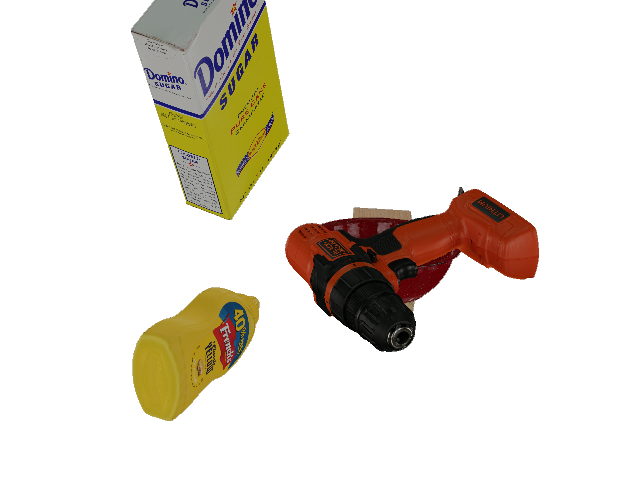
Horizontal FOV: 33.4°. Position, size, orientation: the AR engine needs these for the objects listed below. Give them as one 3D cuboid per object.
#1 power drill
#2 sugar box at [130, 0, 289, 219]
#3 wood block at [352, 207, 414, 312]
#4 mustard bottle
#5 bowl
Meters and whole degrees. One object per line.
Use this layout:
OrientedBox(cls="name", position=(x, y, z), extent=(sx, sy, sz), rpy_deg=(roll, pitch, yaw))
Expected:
OrientedBox(cls="power drill", position=(0.084, 0.020, 0.886), extent=(0.187, 0.057, 0.185), rpy_deg=(-14, 30, -21))
OrientedBox(cls="sugar box", position=(-0.068, -0.103, 0.719), extent=(0.048, 0.093, 0.176), rpy_deg=(22, -29, 17))
OrientedBox(cls="wood block", position=(0.089, 0.034, 1.555), extent=(0.091, 0.090, 0.206), rpy_deg=(4, 25, 0))
OrientedBox(cls="mustard bottle", position=(-0.118, 0.103, 1.112), extent=(0.058, 0.096, 0.191), rpy_deg=(11, 25, 24))
OrientedBox(cls="bowl", position=(0.064, 0.025, 1.099), extent=(0.162, 0.055, 0.162), rpy_deg=(1, 18, -1))
